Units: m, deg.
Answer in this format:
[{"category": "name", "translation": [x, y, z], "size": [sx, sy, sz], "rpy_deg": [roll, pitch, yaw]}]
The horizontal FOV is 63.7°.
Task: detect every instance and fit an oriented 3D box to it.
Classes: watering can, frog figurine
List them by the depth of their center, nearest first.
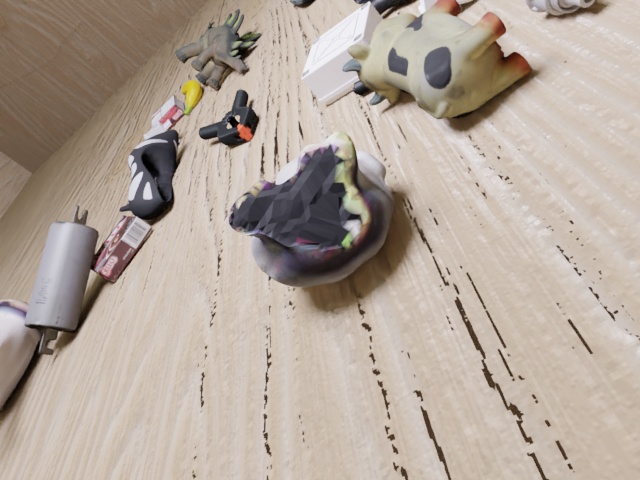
[{"category": "frog figurine", "translation": [0.001, -0.024, 0.472], "size": [0.137, 0.123, 0.159], "rpy_deg": [-56, -6, 1]}, {"category": "watering can", "translation": [-0.514, 0.191, 0.796], "size": [0.341, 0.103, 0.230], "rpy_deg": [-42, 27, 45]}]
